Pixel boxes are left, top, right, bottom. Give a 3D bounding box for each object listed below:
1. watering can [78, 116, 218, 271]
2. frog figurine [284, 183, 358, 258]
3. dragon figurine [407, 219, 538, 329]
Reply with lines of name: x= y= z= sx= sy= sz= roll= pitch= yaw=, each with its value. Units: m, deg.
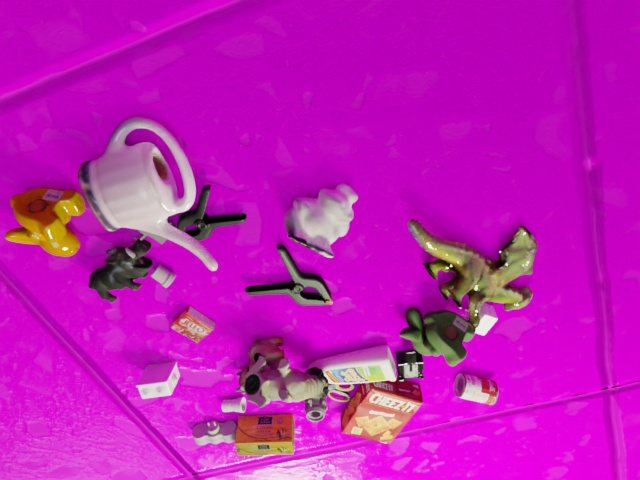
watering can: x=-0.352 y=-0.073 z=1.054 sx=0.224 sy=0.105 sz=0.344 roll=-15 pitch=103 yaw=10
frog figurine: x=0.003 y=-0.056 z=1.110 sx=0.137 sy=0.122 sz=0.160 roll=27 pitch=85 yaw=-8
dragon figurine: x=0.379 y=0.048 z=1.185 sx=0.243 sy=0.124 sz=0.403 roll=-34 pitch=122 yaw=1
